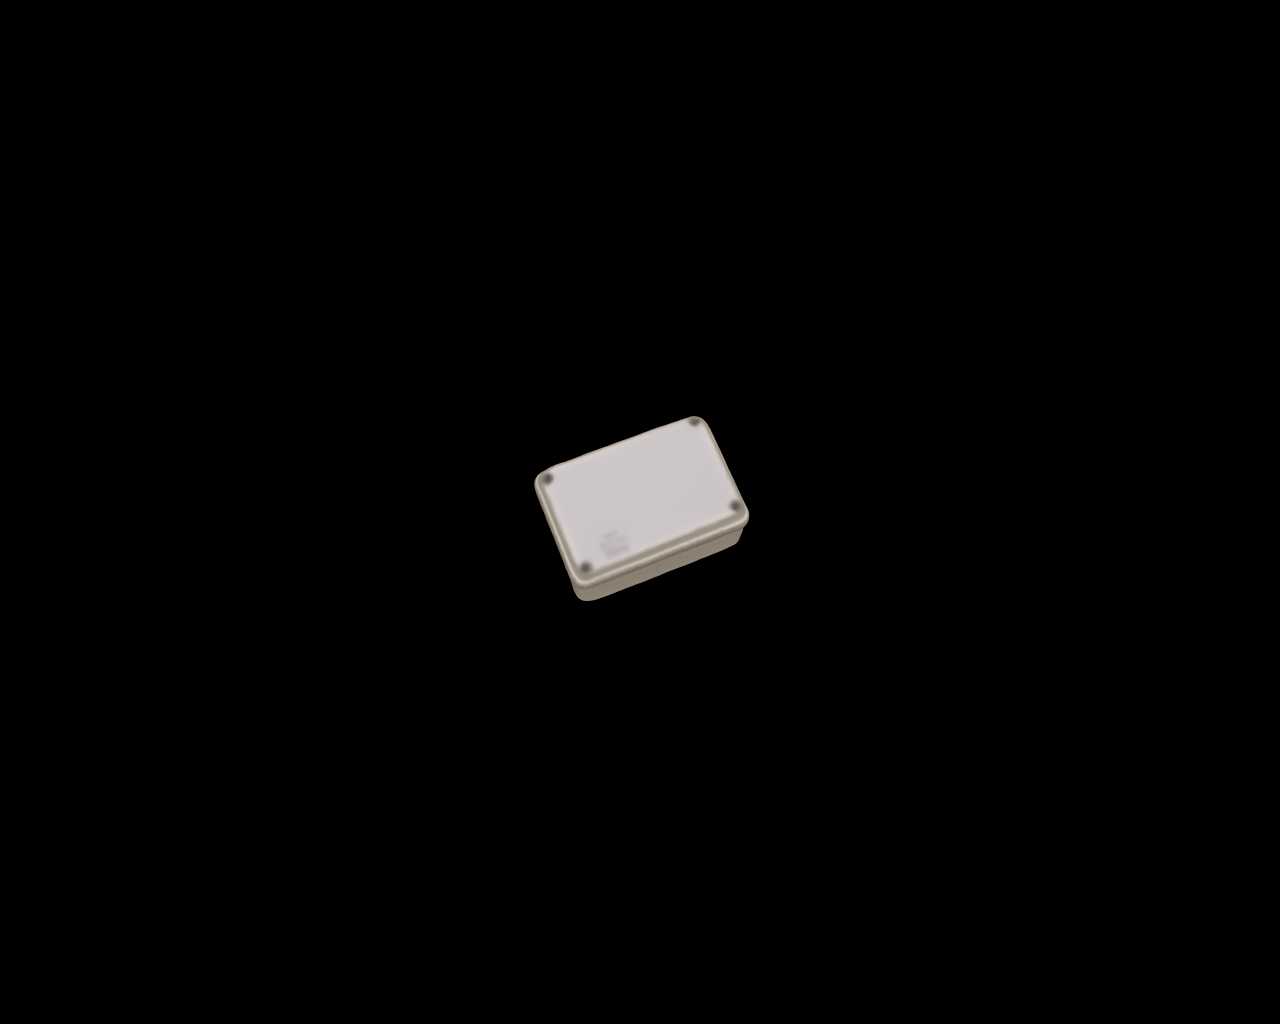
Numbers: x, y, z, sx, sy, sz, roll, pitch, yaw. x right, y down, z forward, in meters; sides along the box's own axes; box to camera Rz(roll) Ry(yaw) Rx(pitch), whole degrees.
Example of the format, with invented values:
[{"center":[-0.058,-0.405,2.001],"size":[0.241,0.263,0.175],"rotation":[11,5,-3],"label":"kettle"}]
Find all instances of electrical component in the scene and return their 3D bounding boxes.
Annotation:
[{"center":[0.001,-0.003,0.650],"size":[0.113,0.078,0.057],"rotation":[-21,-18,-7],"label":"electrical component"}]
